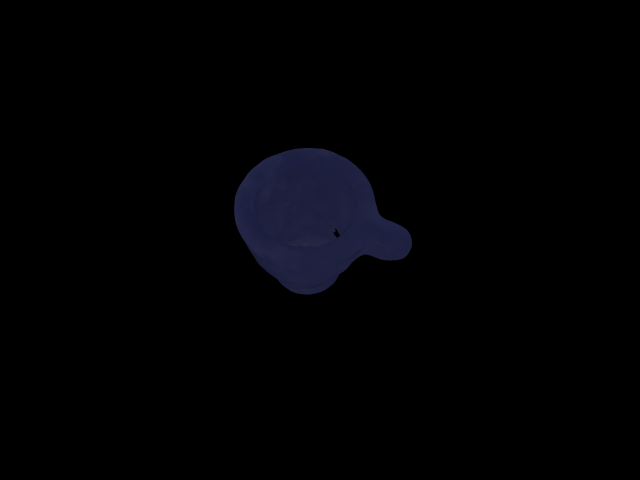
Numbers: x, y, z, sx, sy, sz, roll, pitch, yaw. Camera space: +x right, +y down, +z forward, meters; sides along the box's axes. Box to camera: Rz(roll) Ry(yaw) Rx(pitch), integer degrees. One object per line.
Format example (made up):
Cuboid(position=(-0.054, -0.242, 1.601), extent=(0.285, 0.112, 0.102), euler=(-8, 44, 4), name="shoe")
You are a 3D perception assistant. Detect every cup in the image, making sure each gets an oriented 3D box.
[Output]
Cuboid(position=(0.004, 0.001, 0.400), extent=(0.117, 0.095, 0.092), euler=(18, 62, 10), name="cup")
